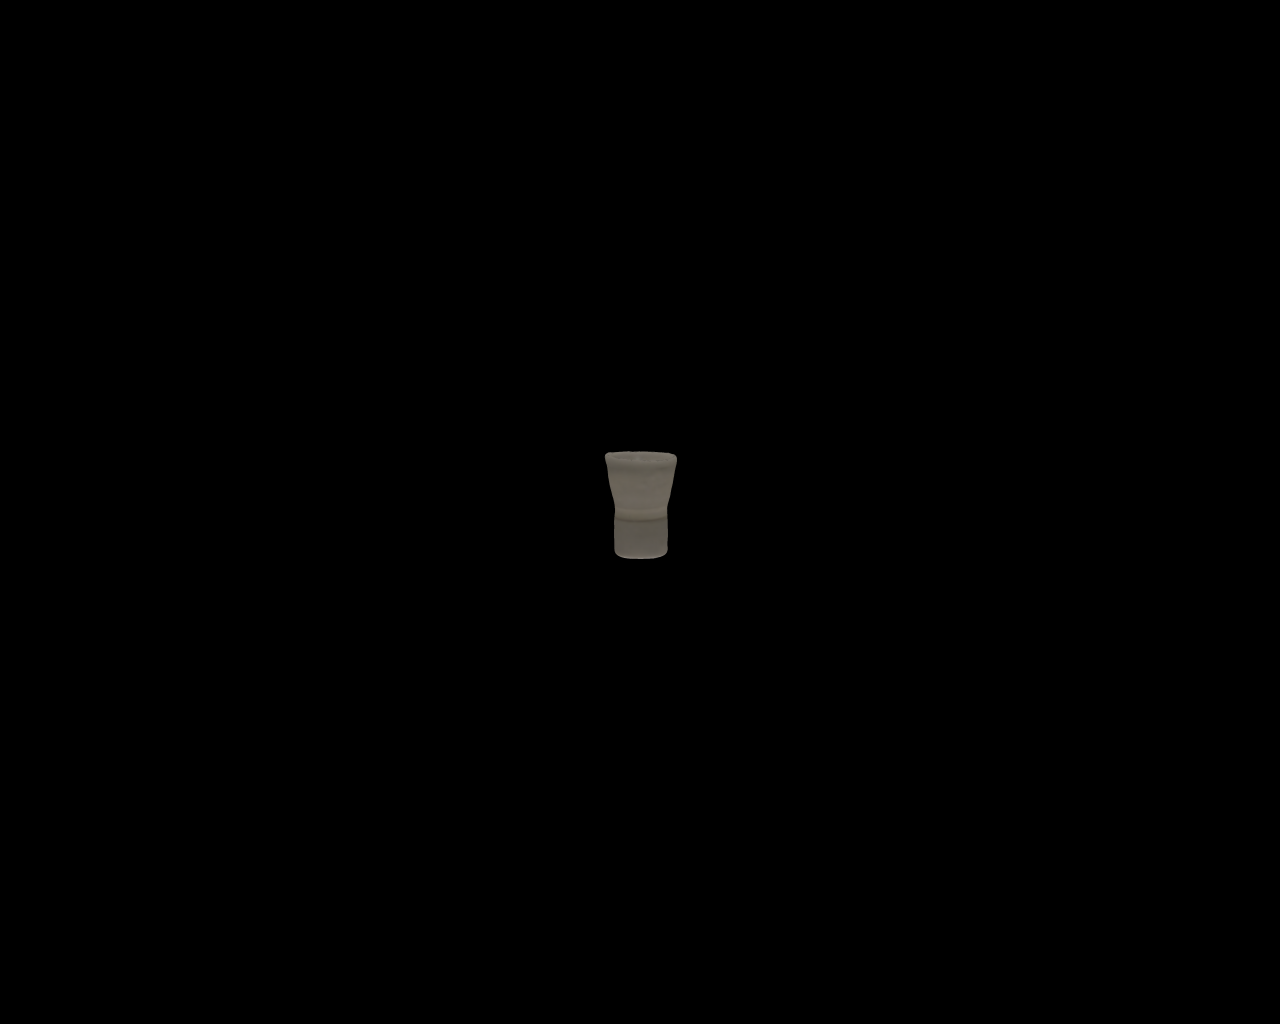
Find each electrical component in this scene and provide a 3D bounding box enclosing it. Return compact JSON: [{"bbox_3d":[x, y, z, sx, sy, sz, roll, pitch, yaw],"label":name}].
[{"bbox_3d":[0.001,-0.003,0.650,0.044,0.065,0.044,0,9,0],"label":"electrical component"}]
